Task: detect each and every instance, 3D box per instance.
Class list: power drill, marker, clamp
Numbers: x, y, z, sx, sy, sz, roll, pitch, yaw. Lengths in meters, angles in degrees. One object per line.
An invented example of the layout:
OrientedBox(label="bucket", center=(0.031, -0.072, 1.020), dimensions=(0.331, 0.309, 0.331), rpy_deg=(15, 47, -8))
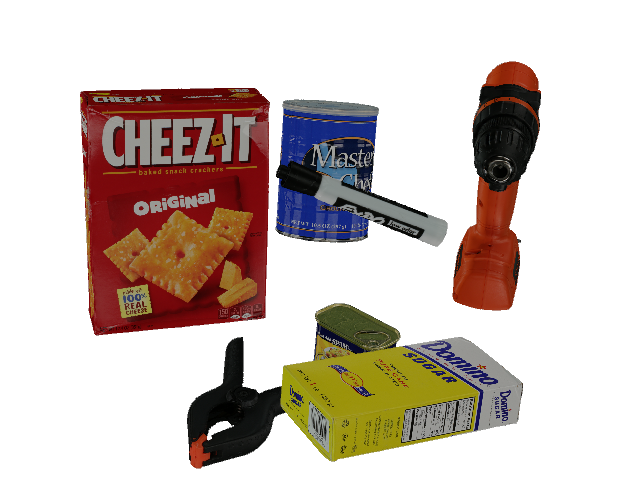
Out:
OrientedBox(label="power drill", center=(0.149, -0.038, 0.894), dimensions=(0.057, 0.188, 0.184), rpy_deg=(10, 32, 10))
OrientedBox(label="marker", center=(0.027, -0.025, 0.709), dimensions=(0.121, 0.020, 0.020), rpy_deg=(21, -5, -13))
OrientedBox(label="clamp", center=(-0.079, 0.152, 1.023), dimensions=(0.120, 0.039, 0.171), rpy_deg=(20, 32, 32))

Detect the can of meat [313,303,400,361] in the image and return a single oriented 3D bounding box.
OrientedBox(label="can of meat", center=(0.039, 0.133, 1.239), dimensions=(0.102, 0.084, 0.057), rpy_deg=(25, 32, 36))

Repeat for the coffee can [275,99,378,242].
OrientedBox(label="coffee can", center=(0.006, -0.077, 1.149), dimensions=(0.103, 0.140, 0.103), rpy_deg=(4, 12, -1))

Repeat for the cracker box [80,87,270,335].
OrientedBox(label="cracker box", center=(-0.132, -0.027, 0.976), dimensions=(0.164, 0.214, 0.072), rpy_deg=(-4, 20, -17))

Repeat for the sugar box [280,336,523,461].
OrientedBox(label="sugar box", center=(0.066, 0.125, 0.870), dimensions=(0.176, 0.048, 0.093), rpy_deg=(-9, 25, -25))
